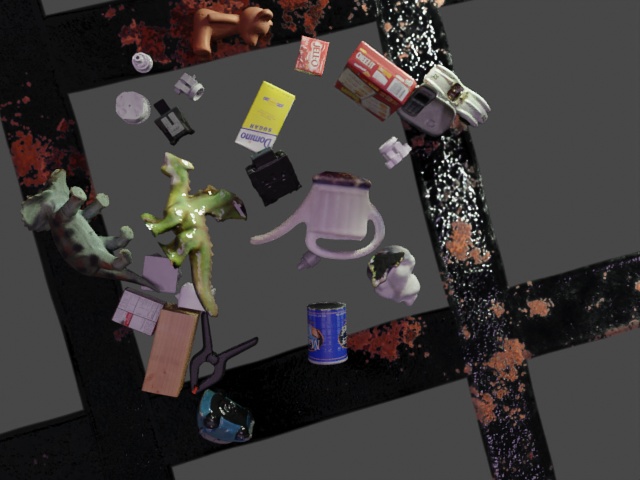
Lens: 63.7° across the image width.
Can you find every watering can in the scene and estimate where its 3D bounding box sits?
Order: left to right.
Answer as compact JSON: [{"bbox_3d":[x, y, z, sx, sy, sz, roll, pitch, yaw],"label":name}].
[{"bbox_3d":[0.004,-0.066,1.319,0.347,0.104,0.224,5,90,-12],"label":"watering can"}]

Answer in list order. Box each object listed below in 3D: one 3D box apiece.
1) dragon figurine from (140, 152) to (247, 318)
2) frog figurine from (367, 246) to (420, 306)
[{"bbox_3d":[-0.291,-0.036,1.288,0.245,0.121,0.411,-35,87,-20],"label":"dragon figurine"},{"bbox_3d":[0.204,0.095,1.361,0.157,0.123,0.138,39,78,-41],"label":"frog figurine"}]
